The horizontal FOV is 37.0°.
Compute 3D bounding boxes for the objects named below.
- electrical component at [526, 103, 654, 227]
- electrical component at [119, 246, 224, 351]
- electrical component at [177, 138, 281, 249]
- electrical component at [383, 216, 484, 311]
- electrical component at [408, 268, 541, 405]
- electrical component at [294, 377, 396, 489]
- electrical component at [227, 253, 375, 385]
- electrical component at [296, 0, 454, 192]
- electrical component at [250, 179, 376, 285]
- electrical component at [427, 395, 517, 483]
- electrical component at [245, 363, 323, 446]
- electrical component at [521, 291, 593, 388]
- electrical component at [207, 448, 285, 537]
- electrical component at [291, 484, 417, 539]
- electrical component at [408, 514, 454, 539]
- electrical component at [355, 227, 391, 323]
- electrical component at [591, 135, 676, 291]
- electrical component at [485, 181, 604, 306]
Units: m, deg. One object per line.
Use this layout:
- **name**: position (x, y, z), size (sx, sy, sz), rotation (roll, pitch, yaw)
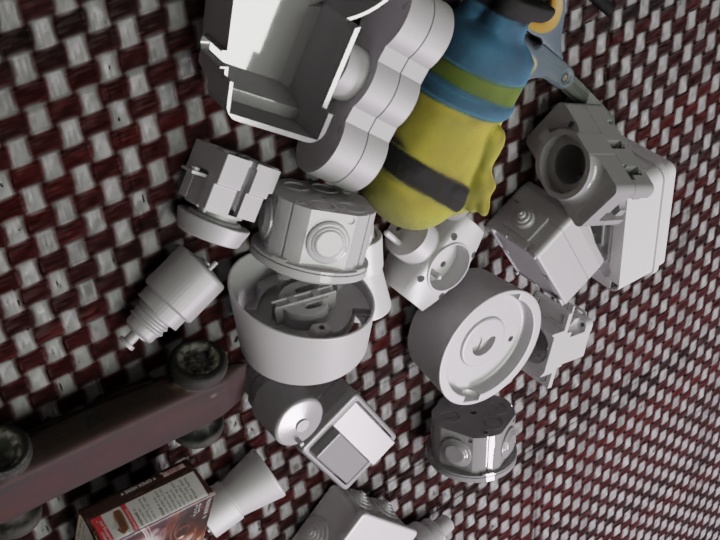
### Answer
- **electrical component**: position (0.176, -0.083, 0.842), size (0.056, 0.089, 0.050), rotation (-5, 149, -39)
- **electrical component**: position (-0.123, 0.020, 0.693), size (0.078, 0.040, 0.040), rotation (-46, 138, -6)
- **electrical component**: position (-0.086, -0.046, 0.676), size (0.066, 0.048, 0.055), rotation (15, 100, -46)
- **electrical component**: position (0.045, -0.019, 0.811), size (0.077, 0.044, 0.079), rotation (-52, 138, 0)
- **electrical component**: position (0.089, 0.049, 0.886), size (0.108, 0.060, 0.108), rotation (-22, 131, -28)
- **electrical component**: position (-0.017, 0.127, 0.846), size (0.061, 0.061, 0.096), rotation (-45, 138, -7)
- **electrical component**: position (-0.039, 0.029, 0.733), size (0.099, 0.099, 0.064), rotation (-24, 138, -27)
- **electrical component**: position (-0.004, -0.124, 0.688), size (0.074, 0.052, 0.138), rotation (22, 103, -35)
- **electrical component**: position (-0.030, -0.025, 0.715), size (0.080, 0.080, 0.051), rotation (-2, 114, -40)
- **electrical component**: position (0.099, 0.146, 0.950), size (0.080, 0.080, 0.051), rotation (-20, 124, -31)
- **electrical component**: position (-0.060, 0.092, 0.770), size (0.040, 0.078, 0.040), rotation (-23, 132, -28)
- **electrical component**: position (0.177, 0.061, 0.986), size (0.064, 0.042, 0.081), rotation (-13, 127, -37)
- **electrical component**: position (-0.096, 0.174, 0.826), size (0.065, 0.044, 0.044), rotation (-35, 136, -11)
- **electrical component**: position (-0.012, 0.241, 0.941), size (0.099, 0.048, 0.100), rotation (-54, 138, 3)
- **electrical component**: position (0.062, 0.257, 1.022), size (0.062, 0.048, 0.048), rotation (-32, 135, -30)
- **electrical component**: position (0.000, 0.000, 0.788), size (0.044, 0.044, 0.065), rotation (-22, 126, -29)
- **electrical component**: position (0.219, -0.050, 0.917), size (0.057, 0.078, 0.113), rotation (-25, 132, -24)
- **electrical component**: position (0.154, -0.028, 0.888), size (0.061, 0.062, 0.096), rotation (-46, 138, -6)
